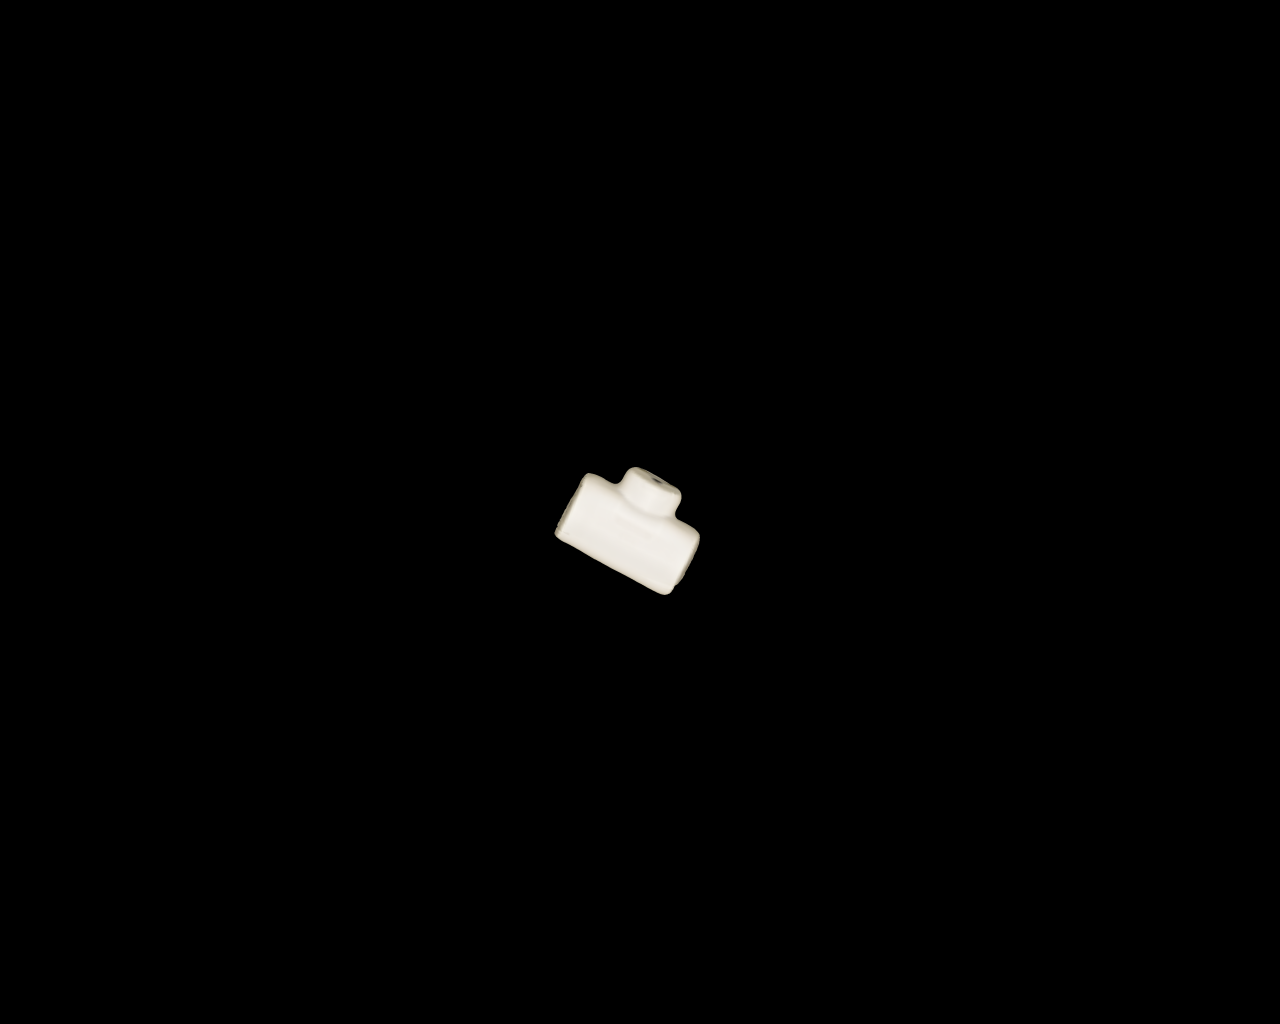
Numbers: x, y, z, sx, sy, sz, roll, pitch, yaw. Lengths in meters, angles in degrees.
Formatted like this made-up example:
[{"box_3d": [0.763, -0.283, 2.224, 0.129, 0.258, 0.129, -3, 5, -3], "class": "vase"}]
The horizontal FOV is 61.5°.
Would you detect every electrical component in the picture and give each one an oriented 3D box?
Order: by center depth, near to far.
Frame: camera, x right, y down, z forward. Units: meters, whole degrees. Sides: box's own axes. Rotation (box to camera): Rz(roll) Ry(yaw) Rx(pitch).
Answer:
[{"box_3d": [0.001, -0.003, 0.650, 0.077, 0.079, 0.043, 28, 7, -4], "class": "electrical component"}]
